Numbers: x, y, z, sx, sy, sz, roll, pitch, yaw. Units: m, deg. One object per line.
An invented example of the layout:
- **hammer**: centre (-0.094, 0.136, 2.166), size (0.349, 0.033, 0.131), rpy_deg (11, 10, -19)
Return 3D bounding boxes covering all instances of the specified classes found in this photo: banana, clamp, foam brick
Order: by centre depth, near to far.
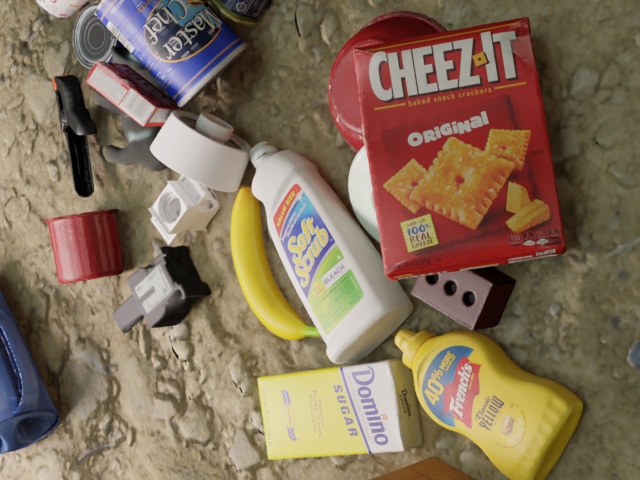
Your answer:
- **foam brick**: centre (0.137, 0.045, 1.023), size (0.078, 0.051, 0.053), rpy_deg (30, 109, 33)
- **banana**: centre (-0.060, 0.036, 1.185), size (0.070, 0.037, 0.198), rpy_deg (-33, 73, 15)
- **clamp**: centre (-0.308, -0.139, 1.342), size (0.171, 0.039, 0.120), rpy_deg (-115, 33, -45)

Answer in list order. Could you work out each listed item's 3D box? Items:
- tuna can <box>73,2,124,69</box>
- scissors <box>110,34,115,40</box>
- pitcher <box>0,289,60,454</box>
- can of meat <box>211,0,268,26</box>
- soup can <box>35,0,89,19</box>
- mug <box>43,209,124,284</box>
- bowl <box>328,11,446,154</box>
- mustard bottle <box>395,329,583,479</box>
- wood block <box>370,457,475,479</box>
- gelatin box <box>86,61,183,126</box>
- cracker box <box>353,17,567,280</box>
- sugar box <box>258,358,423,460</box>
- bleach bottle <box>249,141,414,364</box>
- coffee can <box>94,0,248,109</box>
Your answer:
- **tuna can**: centre (-0.269, -0.253, 1.331), size (0.086, 0.033, 0.086), rpy_deg (1, 92, 37)
- **scissors**: centre (-0.185, -0.326, 1.240), size (0.202, 0.016, 0.096), rpy_deg (-38, 57, 11)
- **pitcher**: centre (-0.445, 0.156, 1.422), size (0.149, 0.145, 0.243), rpy_deg (-28, 69, 1)
- **can of meat**: centre (-0.090, -0.302, 1.181), size (0.102, 0.057, 0.084), rpy_deg (49, 116, 25)
- **soup can**: centre (-0.307, -0.332, 1.337), size (0.102, 0.068, 0.068), rpy_deg (-29, 74, 35)
- **mug**: centre (-0.294, 0.009, 1.333), size (0.117, 0.093, 0.081), rpy_deg (172, 88, -68)
- **bowl**: centre (0.063, -0.152, 1.071), size (0.162, 0.055, 0.162), rpy_deg (2, 93, 37)
- **mustard bottle**: centre (0.148, 0.142, 1.015), size (0.192, 0.058, 0.096), rpy_deg (35, 112, 31)
- **wood block**: centre (0.074, 0.276, 0.983), size (0.091, 0.205, 0.090), rpy_deg (24, 106, 34)
- **gelatin box**: centre (-0.206, -0.163, 1.188), size (0.089, 0.073, 0.030), rpy_deg (38, 104, 9)
- **cracker box**: centre (0.126, -0.080, 0.971), size (0.164, 0.072, 0.214), rpy_deg (-9, 83, 9)
- **sugar box**: centre (0.018, 0.179, 1.122), size (0.177, 0.048, 0.093), rpy_deg (-13, 83, 38)
- **bleach bottle**: centre (-0.007, 0.001, 1.126), size (0.103, 0.067, 0.251), rpy_deg (-47, 63, 27)
- **coffee can**: centre (-0.163, -0.231, 1.175), size (0.103, 0.102, 0.140), rpy_deg (-38, 99, 32)
